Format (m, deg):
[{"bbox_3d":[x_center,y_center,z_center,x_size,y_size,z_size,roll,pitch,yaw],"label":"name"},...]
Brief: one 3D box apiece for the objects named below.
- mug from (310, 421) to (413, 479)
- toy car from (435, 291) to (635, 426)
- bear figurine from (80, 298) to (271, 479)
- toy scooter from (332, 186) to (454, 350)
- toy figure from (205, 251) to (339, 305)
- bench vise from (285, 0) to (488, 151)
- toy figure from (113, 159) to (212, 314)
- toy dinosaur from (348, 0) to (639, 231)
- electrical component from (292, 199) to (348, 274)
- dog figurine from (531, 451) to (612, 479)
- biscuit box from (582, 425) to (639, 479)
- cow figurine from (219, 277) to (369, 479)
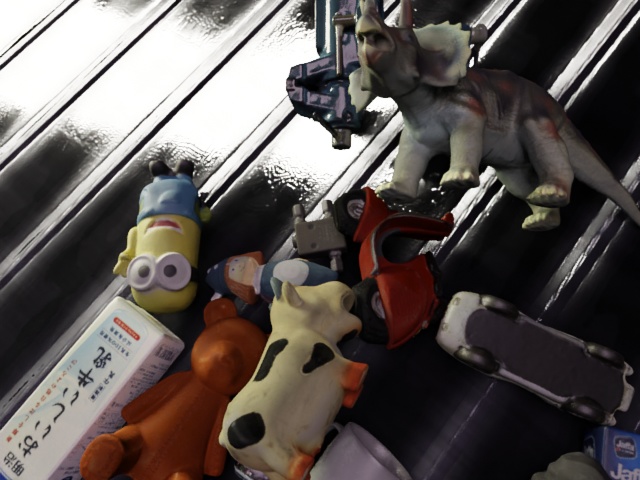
[{"bbox_3d":[0.017,0.235,0.516,0.107,0.080,0.110,-49,49,-5],"label":"mug"},{"bbox_3d":[0.216,0.117,0.539,0.202,0.056,0.073,25,80,1],"label":"toy car"},{"bbox_3d":[-0.117,0.158,0.532,0.120,0.132,0.196,36,82,0],"label":"bear figurine"},{"bbox_3d":[0.093,0.023,0.588,0.135,0.075,0.184,-7,71,-10],"label":"toy scooter"},{"bbox_3d":[-0.057,0.045,0.605,0.155,0.057,0.064,8,27,9],"label":"toy figure"},{"bbox_3d":[0.080,-0.220,0.657,0.241,0.128,0.223,-1,72,10],"label":"bench vise"},{"bbox_3d":[-0.171,-0.004,0.621,0.082,0.089,0.180,-13,59,16],"label":"toy figure"},{"bbox_3d":[0.185,-0.122,0.571,0.405,0.131,0.192,11,77,-24],"label":"toy dinosaur"},{"bbox_3d":[-0.001,-0.002,0.633,0.063,0.021,0.094,-11,70,2],"label":"electrical component"},{"bbox_3d":[0.255,0.271,0.425,0.219,0.108,0.191,0,93,16],"label":"dog figurine"},{"bbox_3d":[0.350,0.226,0.492,0.203,0.059,0.063,13,72,10],"label":"biscuit box"},{"bbox_3d":[-0.022,0.119,0.506,0.127,0.085,0.195,27,58,12],"label":"cow figurine"}]
